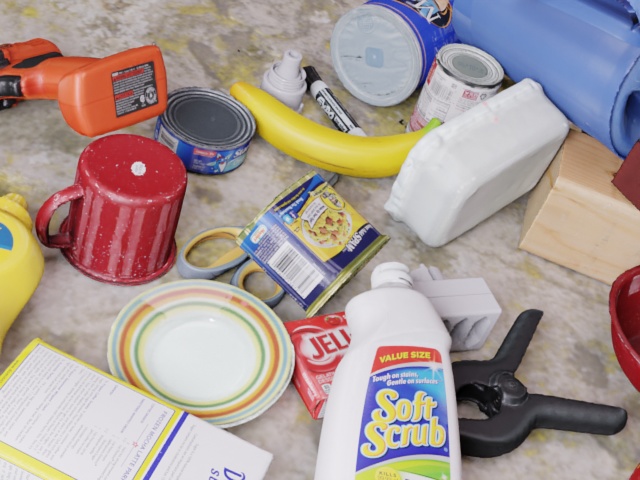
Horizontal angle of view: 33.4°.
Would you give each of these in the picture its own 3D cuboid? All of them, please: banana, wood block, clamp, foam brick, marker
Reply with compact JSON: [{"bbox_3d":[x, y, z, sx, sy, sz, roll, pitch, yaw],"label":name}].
[{"bbox_3d":[0.010,-0.095,0.974,0.197,0.037,0.069,11,59,-4],"label":"banana"},{"bbox_3d":[0.297,-0.010,0.968,0.206,0.090,0.090,23,41,2],"label":"wood block"},{"bbox_3d":[0.147,0.123,0.798,0.171,0.039,0.120,-26,53,-33],"label":"clamp"},{"bbox_3d":[0.298,-0.046,0.899,0.052,0.051,0.078,-13,51,-33],"label":"foam brick"},{"bbox_3d":[0.012,-0.129,1.033,0.020,0.020,0.121,-10,48,-31],"label":"marker"}]

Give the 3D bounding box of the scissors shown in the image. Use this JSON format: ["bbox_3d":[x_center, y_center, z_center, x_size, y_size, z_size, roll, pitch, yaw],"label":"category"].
[{"bbox_3d":[-0.026,0.001,0.878,0.201,0.016,0.096,-24,58,-39],"label":"scissors"}]

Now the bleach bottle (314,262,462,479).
[{"bbox_3d":[0.041,0.120,0.707,0.102,0.068,0.251,13,50,-14],"label":"bleach bottle"}]

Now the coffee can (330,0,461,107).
[{"bbox_3d":[0.090,-0.208,1.088,0.103,0.103,0.140,35,42,16],"label":"coffee can"}]

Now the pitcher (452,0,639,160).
[{"bbox_3d":[0.231,-0.189,0.976,0.144,0.149,0.243,0,30,-39],"label":"pitcher"}]

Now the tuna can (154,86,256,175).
[{"bbox_3d":[-0.102,-0.096,0.939,0.086,0.034,0.086,12,41,-11],"label":"tuna can"}]

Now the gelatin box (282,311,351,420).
[{"bbox_3d":[0.019,0.089,0.789,0.089,0.030,0.073,-7,48,-29],"label":"gelatin box"}]

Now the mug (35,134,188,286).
[{"bbox_3d":[-0.156,-0.024,0.800,0.117,0.082,0.093,-11,50,-32],"label":"mug"}]

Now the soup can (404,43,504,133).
[{"bbox_3d":[0.125,-0.126,1.013,0.068,0.102,0.068,11,41,-10],"label":"soup can"}]

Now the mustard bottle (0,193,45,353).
[{"bbox_3d":[-0.238,0.031,0.714,0.096,0.058,0.191,-7,36,17],"label":"mustard bottle"}]

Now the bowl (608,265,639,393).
[{"bbox_3d":[0.302,0.095,0.880,0.162,0.055,0.162,12,41,-11],"label":"bowl"}]

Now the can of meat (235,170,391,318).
[{"bbox_3d":[-0.006,0.001,0.833,0.084,0.058,0.101,44,36,4],"label":"can of meat"}]

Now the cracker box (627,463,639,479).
[{"bbox_3d":[0.271,0.237,0.667,0.214,0.072,0.163,36,25,19],"label":"cracker box"}]

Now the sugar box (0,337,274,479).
[{"bbox_3d":[-0.127,0.138,0.664,0.176,0.048,0.093,28,41,3],"label":"sugar box"}]

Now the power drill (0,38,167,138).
[{"bbox_3d":[-0.229,-0.120,0.838,0.188,0.057,0.184,11,27,31],"label":"power drill"}]
